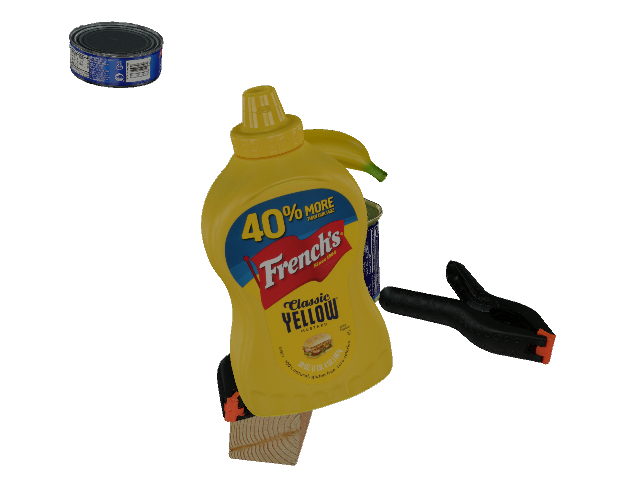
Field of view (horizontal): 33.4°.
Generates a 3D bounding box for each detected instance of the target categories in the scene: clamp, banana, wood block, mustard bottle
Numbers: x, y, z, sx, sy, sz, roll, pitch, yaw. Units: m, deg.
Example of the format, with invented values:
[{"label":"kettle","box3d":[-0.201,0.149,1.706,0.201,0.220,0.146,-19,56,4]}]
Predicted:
[{"label":"clamp","box3d":[-0.038,0.133,1.135,0.165,0.036,0.209,12,26,12]},{"label":"clamp","box3d":[0.155,0.066,1.031,0.172,0.039,0.120,24,36,29]},{"label":"banana","box3d":[-0.021,-0.085,1.110,0.197,0.037,0.070,-9,46,-33]},{"label":"wood block","box3d":[-0.059,0.214,1.443,0.091,0.090,0.206,5,15,5]},{"label":"mustard bottle","box3d":[-0.018,0.004,0.622,0.096,0.191,0.058,-15,22,-10]}]

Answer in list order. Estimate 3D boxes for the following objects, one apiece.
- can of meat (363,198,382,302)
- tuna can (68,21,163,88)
[{"label":"can of meat","box3d":[0.004,0.005,0.894,0.057,0.084,0.102,-28,38,-36]},{"label":"tuna can","box3d":[-0.189,-0.172,0.990,0.086,0.034,0.086,5,30,-3]}]
